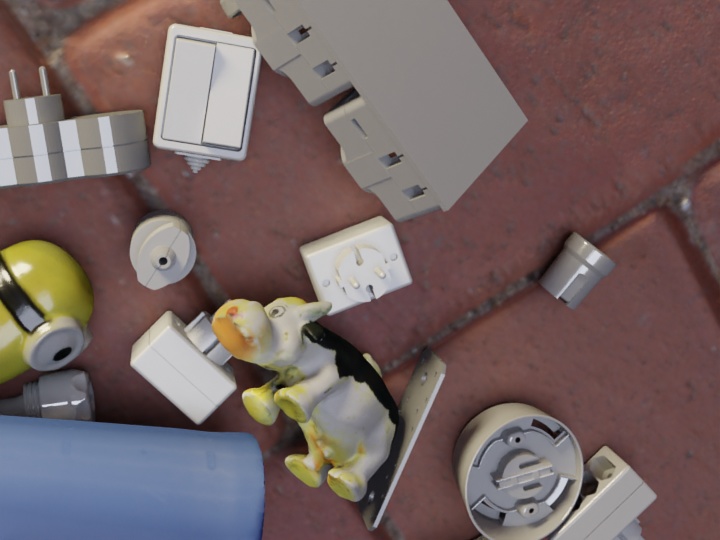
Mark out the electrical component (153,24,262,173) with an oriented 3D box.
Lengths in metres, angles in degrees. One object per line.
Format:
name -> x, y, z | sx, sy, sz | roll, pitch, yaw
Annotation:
electrical component -> -0.103, -0.111, 0.715 | 0.062, 0.061, 0.096 | 8, 100, -12

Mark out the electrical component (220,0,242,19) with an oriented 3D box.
electrical component -> -0.082, -0.196, 0.713 | 0.040, 0.040, 0.046 | -31, 100, -3

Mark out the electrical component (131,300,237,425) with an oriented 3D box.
electrical component -> -0.110, 0.055, 0.754 | 0.077, 0.047, 0.066 | -45, 105, 1

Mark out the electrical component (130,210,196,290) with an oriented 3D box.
electrical component -> -0.132, -0.013, 0.719 | 0.043, 0.081, 0.043 | -2, 102, -10

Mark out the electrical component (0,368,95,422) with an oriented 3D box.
electrical component -> -0.217, 0.093, 0.744 | 0.062, 0.043, 0.043 | -9, 103, -8

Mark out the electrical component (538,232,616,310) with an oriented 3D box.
electrical component -> 0.160, 0.001, 0.798 | 0.040, 0.040, 0.046 | 35, 100, -15

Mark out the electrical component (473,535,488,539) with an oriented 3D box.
electrical component -> 0.088, 0.242, 0.801 | 0.100, 0.100, 0.048 | -19, 100, -18

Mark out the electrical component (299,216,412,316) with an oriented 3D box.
electrical component -> 0.000, 0.000, 0.748 | 0.066, 0.076, 0.047 | -21, 104, -6

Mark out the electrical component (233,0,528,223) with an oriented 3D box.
electrical component -> 0.014, -0.136, 0.707 | 0.186, 0.060, 0.105 | 53, 55, -15

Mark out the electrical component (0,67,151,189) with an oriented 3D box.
electrical component -> -0.211, -0.095, 0.703 | 0.138, 0.052, 0.073 | -8, 103, -8

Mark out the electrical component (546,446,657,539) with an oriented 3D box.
electrical component -> 0.193, 0.197, 0.838 | 0.083, 0.047, 0.075 | -44, 105, 0

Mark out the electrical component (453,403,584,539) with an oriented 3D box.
electrical component -> 0.118, 0.151, 0.807 | 0.099, 0.064, 0.099 | -2, 101, -10
